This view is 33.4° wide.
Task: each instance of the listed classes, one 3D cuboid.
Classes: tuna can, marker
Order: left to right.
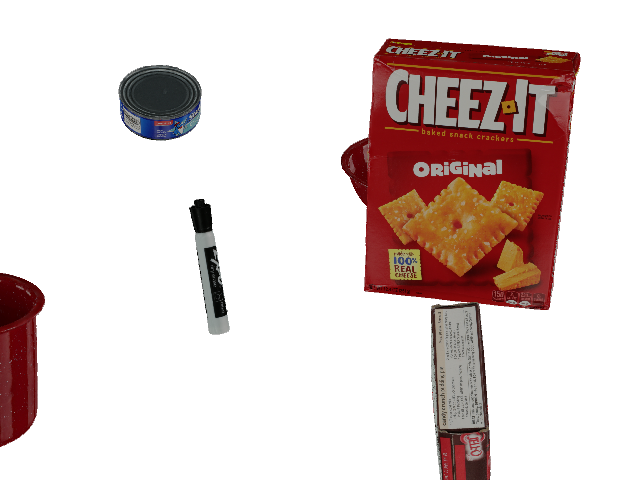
[{"bbox_3d":[-0.168,-0.144,1.120,0.086,0.086,0.034,0,-42,-8],"label":"tuna can"},{"bbox_3d":[-0.098,0.023,0.943,0.020,0.121,0.020,-7,12,1],"label":"marker"}]

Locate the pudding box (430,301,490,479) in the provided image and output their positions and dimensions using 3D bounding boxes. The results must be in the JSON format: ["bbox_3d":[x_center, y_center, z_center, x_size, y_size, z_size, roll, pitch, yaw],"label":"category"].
[{"bbox_3d":[0.099,0.114,0.755,0.039,0.113,0.090,-4,-44,5],"label":"pudding box"}]

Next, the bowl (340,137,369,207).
[{"bbox_3d":[0.100,-0.057,1.113,0.162,0.055,0.162,2,29,-1],"label":"bowl"}]

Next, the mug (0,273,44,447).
[{"bbox_3d":[-0.216,0.076,0.624,0.093,0.081,0.117,12,23,20],"label":"mug"}]

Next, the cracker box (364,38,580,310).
[{"bbox_3d":[0.124,-0.054,0.904,0.164,0.214,0.072,6,24,12],"label":"cracker box"}]
